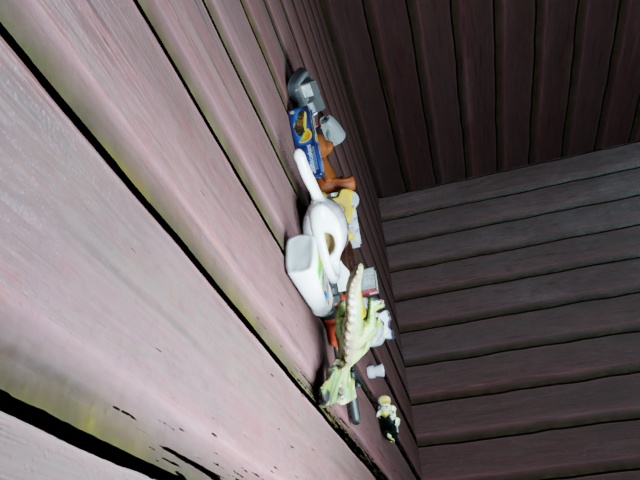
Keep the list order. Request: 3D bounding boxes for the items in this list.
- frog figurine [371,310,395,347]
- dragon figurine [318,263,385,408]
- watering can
[{"bbox_3d":[0.179,0.320,1.856,0.160,0.136,0.123,-4,11,-41],"label":"frog figurine"},{"bbox_3d":[0.055,0.246,1.122,0.122,0.248,0.401,11,-34,16],"label":"dragon figurine"},{"bbox_3d":[0.004,-0.066,1.308,0.104,0.346,0.226,-12,8,10],"label":"watering can"}]
